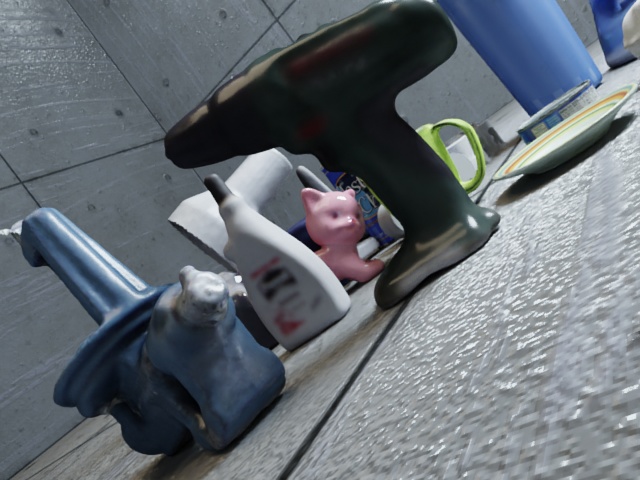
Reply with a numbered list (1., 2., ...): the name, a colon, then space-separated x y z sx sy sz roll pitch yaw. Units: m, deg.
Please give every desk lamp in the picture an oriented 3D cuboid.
1. desk lamp: -0.066 -0.010 0.778 0.203 0.213 0.118 -37 2 -14

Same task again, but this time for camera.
1. camera: -0.125 0.108 0.668 0.137 0.101 0.143 -37 2 -10

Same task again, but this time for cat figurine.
1. cat figurine: 0.006 0.002 0.613 0.128 0.118 0.067 -37 2 -9

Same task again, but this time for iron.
1. iron: 0.430 -0.334 0.781 0.118 0.141 0.258 -37 2 -4

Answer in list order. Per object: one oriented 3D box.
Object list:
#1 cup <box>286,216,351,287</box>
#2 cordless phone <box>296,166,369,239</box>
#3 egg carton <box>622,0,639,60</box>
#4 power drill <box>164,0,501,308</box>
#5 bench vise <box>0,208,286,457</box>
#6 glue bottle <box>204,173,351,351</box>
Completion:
1. cup: -0.003 0.020 0.697 0.091 0.095 0.118 -37 2 2
2. cordless phone: 0.023 -0.071 1.116 0.094 0.185 0.147 -37 2 -1
3. egg carton: 0.357 -0.225 0.523 0.150 0.069 0.107 -35 2 43
4. power drill: 0.022 -0.060 0.429 0.229 0.208 0.076 -36 2 11
5. bench vise: -0.131 0.047 0.416 0.207 0.220 0.122 -36 2 29
6. glue bottle: -0.050 0.013 0.519 0.078 0.173 0.037 -36 2 16
